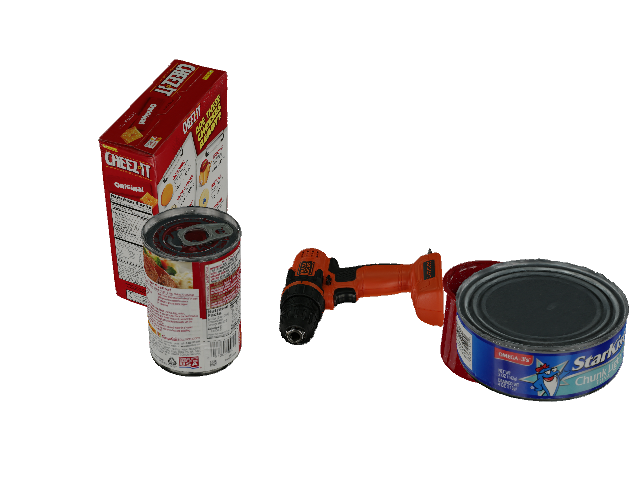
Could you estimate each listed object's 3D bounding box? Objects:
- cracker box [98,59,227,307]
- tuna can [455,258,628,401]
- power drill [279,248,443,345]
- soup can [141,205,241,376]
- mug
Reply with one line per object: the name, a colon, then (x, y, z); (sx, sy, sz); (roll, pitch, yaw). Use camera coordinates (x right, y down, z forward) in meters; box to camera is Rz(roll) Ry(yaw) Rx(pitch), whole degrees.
cracker box: (-0.161, -0.058, 1.132); (0.072, 0.214, 0.164); (16, 43, 14)
tuna can: (0.112, 0.045, 0.545); (0.086, 0.034, 0.086); (-3, 28, 1)
power drill: (0.048, 0.063, 1.233); (0.188, 0.057, 0.184); (0, 28, 6)
soup can: (-0.089, 0.036, 0.751); (0.068, 0.102, 0.068); (1, 32, -1)
mug: (0.151, 0.070, 0.973); (0.093, 0.081, 0.117); (-1, 29, -7)
